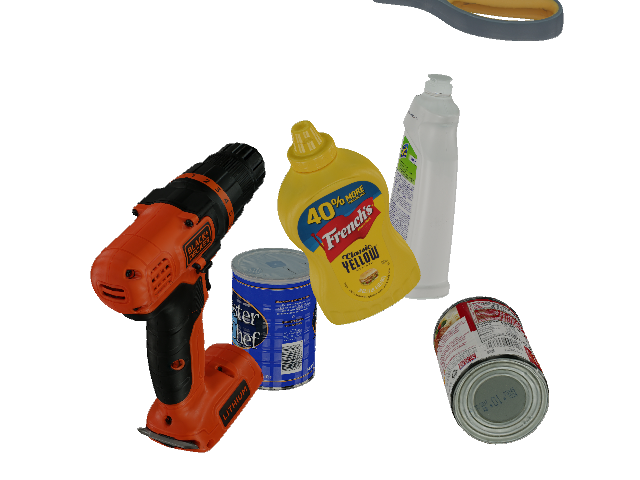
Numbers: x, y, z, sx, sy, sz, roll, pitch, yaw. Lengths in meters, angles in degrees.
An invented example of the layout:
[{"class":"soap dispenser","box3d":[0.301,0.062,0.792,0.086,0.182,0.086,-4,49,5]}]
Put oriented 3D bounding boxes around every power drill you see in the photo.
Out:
[{"class":"power drill","box3d":[-0.086,0.041,0.765,0.057,0.188,0.184,11,36,26]}]

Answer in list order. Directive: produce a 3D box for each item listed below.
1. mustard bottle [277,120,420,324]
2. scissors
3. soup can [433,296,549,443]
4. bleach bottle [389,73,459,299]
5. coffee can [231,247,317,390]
[{"class":"mustard bottle","box3d":[0.016,-0.021,0.921,0.096,0.191,0.058,-26,34,-3]},{"class":"scissors","box3d":[0.056,-0.159,0.648,0.202,0.016,0.096,20,44,25]},{"class":"soup can","box3d":[0.119,0.090,0.754,0.068,0.068,0.102,0,20,-1]},{"class":"bleach bottle","box3d":[0.123,-0.065,1.239,0.068,0.251,0.103,-2,23,-21]},{"class":"coffee can","box3d":[-0.054,0.091,1.260,0.103,0.140,0.103,2,20,-1]}]
